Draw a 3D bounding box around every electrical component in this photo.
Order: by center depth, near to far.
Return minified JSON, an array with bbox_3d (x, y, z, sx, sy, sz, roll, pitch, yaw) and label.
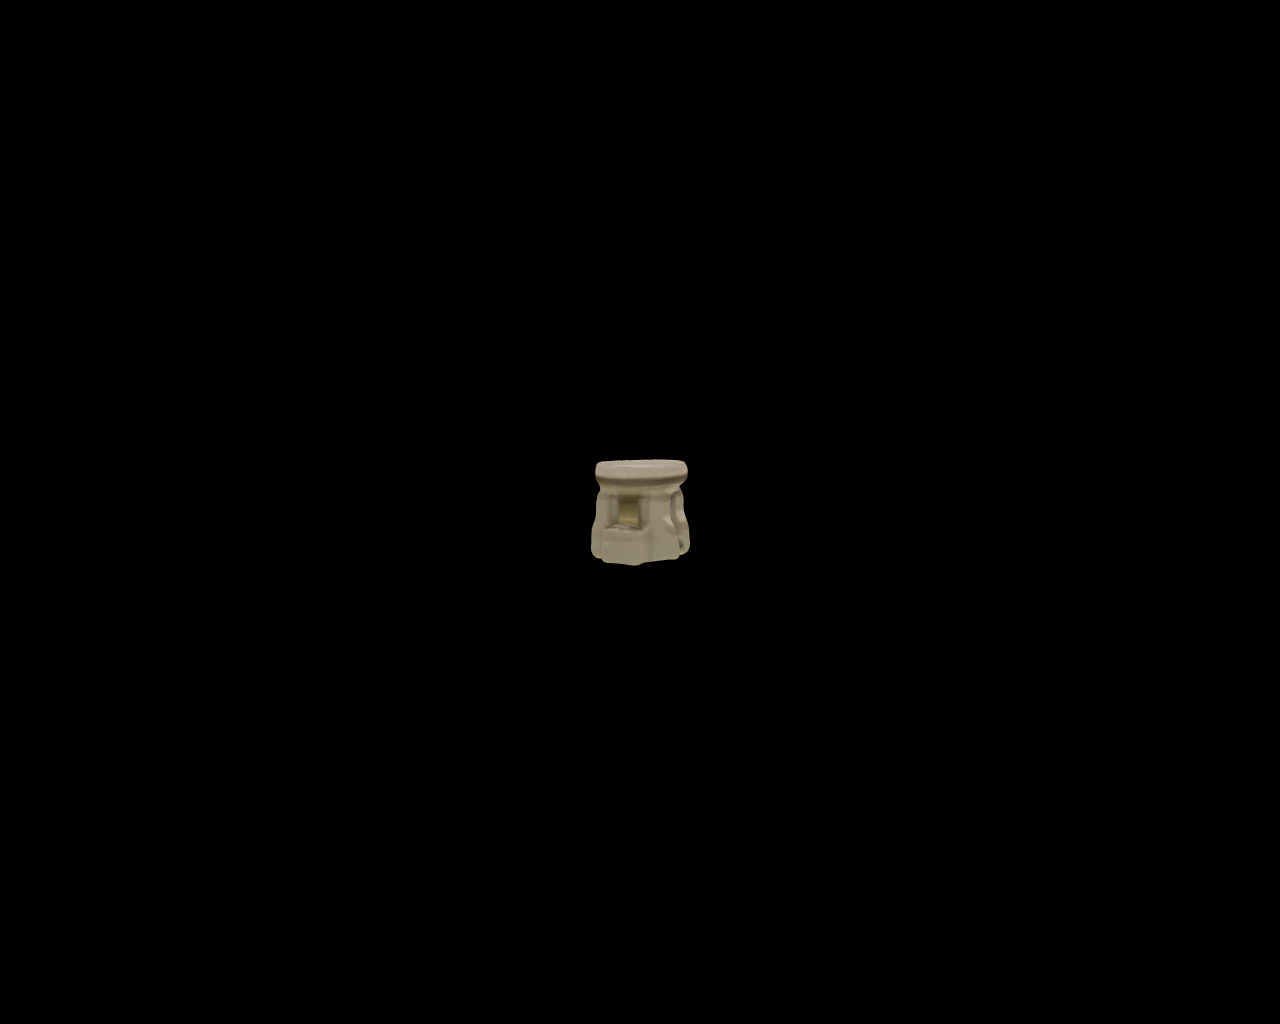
[{"bbox_3d":[0.001,-0.003,0.650,0.058,0.057,0.078,3,8,19],"label":"electrical component"}]
